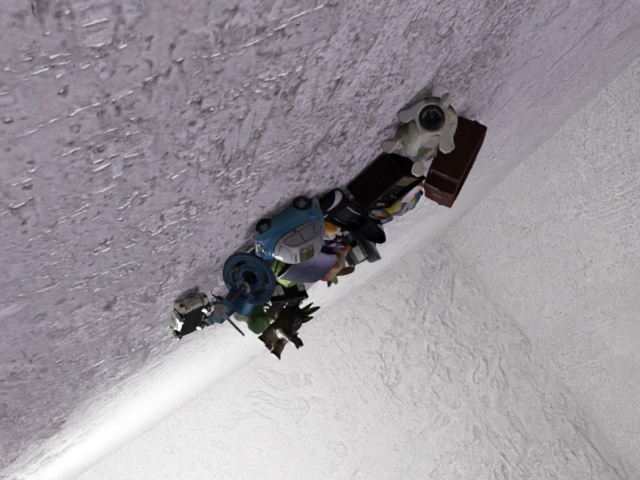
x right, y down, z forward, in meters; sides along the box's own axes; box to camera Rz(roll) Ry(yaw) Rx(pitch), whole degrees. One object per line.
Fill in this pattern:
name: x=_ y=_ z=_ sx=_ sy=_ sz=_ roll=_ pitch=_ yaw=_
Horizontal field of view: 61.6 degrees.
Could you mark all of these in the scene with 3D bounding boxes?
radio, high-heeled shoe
radio: x=0.163 y=-0.136 z=1.284 sx=0.131 sy=0.073 sz=0.229 roll=-41 pitch=168 yaw=20
high-heeled shoe: x=0.070 y=-0.038 z=1.224 sx=0.086 sy=0.145 sz=0.248 roll=-43 pitch=168 yaw=23

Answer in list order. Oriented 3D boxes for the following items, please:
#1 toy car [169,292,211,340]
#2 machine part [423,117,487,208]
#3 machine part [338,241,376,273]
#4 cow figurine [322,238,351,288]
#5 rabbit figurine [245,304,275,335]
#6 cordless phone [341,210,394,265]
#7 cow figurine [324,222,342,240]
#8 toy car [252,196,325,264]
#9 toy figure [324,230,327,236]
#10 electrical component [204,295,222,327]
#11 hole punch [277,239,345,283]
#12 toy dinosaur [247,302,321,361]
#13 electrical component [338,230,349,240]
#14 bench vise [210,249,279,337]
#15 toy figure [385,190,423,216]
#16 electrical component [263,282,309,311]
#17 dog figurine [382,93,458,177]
toy car: x=-0.296 y=0.170 z=1.212 sx=0.073 sy=0.056 sz=0.201 roll=-23 pitch=162 yaw=-29
machine part: x=0.339 y=-0.195 z=1.363 sx=0.201 sy=0.087 sz=0.201 roll=-61 pitch=165 yaw=-4
machine part: x=0.087 y=0.035 z=1.649 sx=0.179 sy=0.056 sz=0.179 roll=-29 pitch=-169 yaw=6
cow figurine: x=0.023 y=0.053 z=1.431 sx=0.127 sy=0.085 sz=0.195 roll=-61 pitch=-173 yaw=-2
rabbit figurine: x=-0.139 y=0.152 z=1.449 sx=0.170 sy=0.121 sz=0.159 roll=-50 pitch=170 yaw=10
cordless phone: x=0.160 y=-0.017 z=1.555 sx=0.184 sy=0.146 sz=0.089 roll=-23 pitch=170 yaw=-37
cow figurine: x=-0.001 y=-0.003 z=1.348 sx=0.167 sy=0.068 sz=0.098 roll=-38 pitch=175 yaw=27
toy car: x=-0.048 y=-0.007 z=1.065 sx=0.162 sy=0.103 sz=0.109 roll=-29 pitch=146 yaw=-24
toy figure: x=-0.020 y=-0.025 z=1.215 sx=0.064 sy=0.058 sz=0.154 roll=-16 pitch=172 yaw=7
electrical component: x=-0.263 y=0.176 z=1.362 sx=0.102 sy=0.045 sz=0.078 roll=-43 pitch=-175 yaw=36
hole punch: x=-0.028 y=0.043 z=1.198 sx=0.142 sy=0.092 sz=0.116 roll=12 pitch=163 yaw=-31
toy dinosaur: x=-0.105 y=0.226 z=1.564 sx=0.198 sy=0.105 sz=0.472 roll=-39 pitch=-164 yaw=-10
electrical component: x=0.063 y=-0.044 z=1.422 sx=0.075 sy=0.048 sz=0.119 roll=-38 pitch=168 yaw=3
bench vise: x=-0.169 y=0.112 z=1.139 sx=0.223 sy=0.129 sz=0.240 roll=-52 pitch=180 yaw=29
toy figure: x=0.234 y=-0.120 z=1.544 sx=0.180 sy=0.089 sz=0.082 roll=-36 pitch=149 yaw=-56
electrical component: x=-0.109 y=0.113 z=1.339 sx=0.134 sy=0.115 sz=0.058 roll=-3 pitch=149 yaw=-31
dog figurine: x=0.225 y=-0.231 z=1.087 sx=0.172 sy=0.121 sz=0.190 roll=-40 pitch=-178 yaw=33
